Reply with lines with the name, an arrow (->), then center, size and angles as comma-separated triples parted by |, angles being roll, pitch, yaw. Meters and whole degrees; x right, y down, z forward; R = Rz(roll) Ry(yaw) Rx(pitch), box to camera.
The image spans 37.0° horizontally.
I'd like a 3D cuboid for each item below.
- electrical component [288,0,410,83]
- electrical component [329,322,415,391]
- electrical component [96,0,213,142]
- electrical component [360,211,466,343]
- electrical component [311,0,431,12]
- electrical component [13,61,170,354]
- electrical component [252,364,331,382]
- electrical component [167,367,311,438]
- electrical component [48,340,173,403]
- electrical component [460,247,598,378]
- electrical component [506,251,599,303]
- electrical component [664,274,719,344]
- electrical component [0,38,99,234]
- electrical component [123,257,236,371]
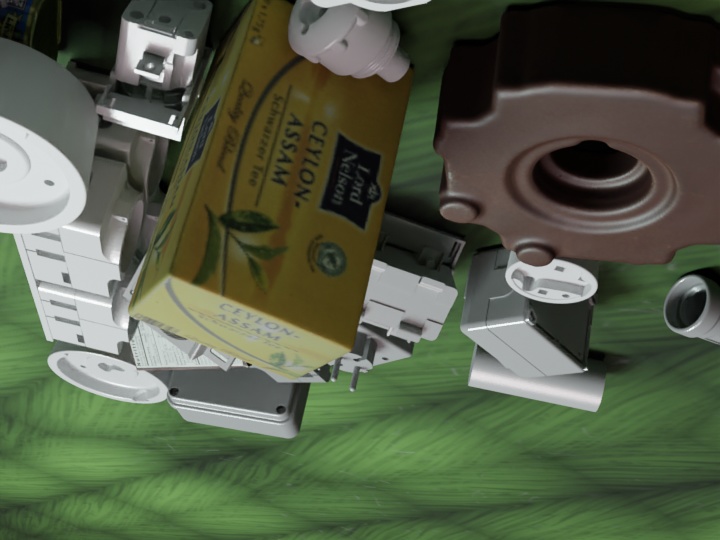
electrical component -> -0.001, -0.114, 0.526 | 0.048, 0.048, 0.062 | -12, 151, 40
electrical component -> -0.005, 0.053, 0.811 | 0.083, 0.075, 0.047 | 31, 148, -31
electrical component -> -0.102, -0.109, 0.554 | 0.042, 0.081, 0.063 | 16, 130, -6
electrical component -> 0.000, 0.000, 0.707 | 0.121, 0.063, 0.078 | 19, 112, -11
electrical component -> 0.042, -0.163, 0.393 | 0.186, 0.060, 0.105 | -4, 148, 30
electrical component -> -0.165, -0.030, 0.691 | 0.060, 0.105, 0.186 | 14, 153, -2
electrical component -> -0.064, 0.051, 0.861 | 0.056, 0.050, 0.089 | -3, 149, 29
electrical component -> -0.103, 0.095, 0.932 | 0.113, 0.078, 0.057 | 8, 156, 9
electrical component -> -0.213, 0.069, 0.950 | 0.108, 0.060, 0.108 | 10, 153, 5
electrical component -> 0.116, 0.032, 0.732 | 0.061, 0.061, 0.096 | -12, 144, 39
electrical component -> 0.120, -0.013, 0.660 | 0.055, 0.047, 0.055 | 10, 153, 5
electrical component -> 0.229, 0.028, 0.701 | 0.046, 0.040, 0.040 | 20, 153, -26
electrical component -> -0.186, -0.073, 0.545 | 0.108, 0.060, 0.108 | 5, 149, 3
electrical component -> -0.076, -0.014, 0.639 | 0.079, 0.121, 0.063 | 35, -163, 9
